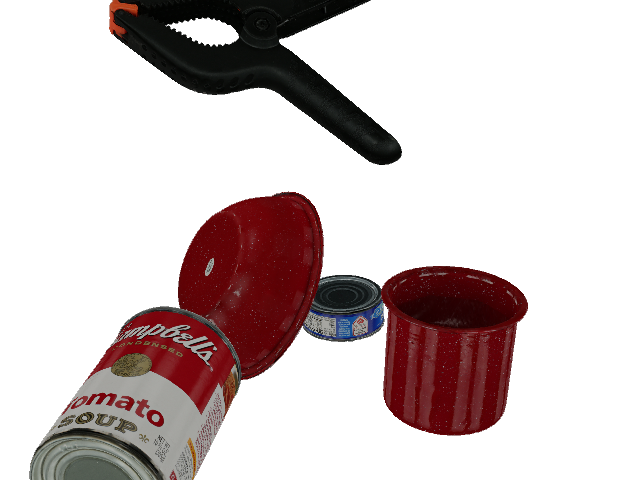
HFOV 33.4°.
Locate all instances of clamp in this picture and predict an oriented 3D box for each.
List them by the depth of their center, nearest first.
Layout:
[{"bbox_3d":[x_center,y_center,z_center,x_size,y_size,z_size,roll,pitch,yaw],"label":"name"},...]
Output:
[{"bbox_3d":[-0.036,-0.127,0.721,0.209,0.164,0.036,1,-27,-10],"label":"clamp"}]

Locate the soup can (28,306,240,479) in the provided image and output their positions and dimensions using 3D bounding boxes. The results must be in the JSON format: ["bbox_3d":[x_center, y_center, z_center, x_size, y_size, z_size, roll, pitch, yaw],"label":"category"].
[{"bbox_3d":[-0.085,0.086,0.503,0.068,0.068,0.102,0,28,16],"label":"soup can"}]

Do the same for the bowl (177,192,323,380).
[{"bbox_3d":[-0.068,0.028,0.858,0.055,0.162,0.162,22,-12,-33],"label":"bowl"}]

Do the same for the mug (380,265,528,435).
[{"bbox_3d":[0.085,0.067,0.704,0.093,0.081,0.117,6,24,8],"label":"mug"}]

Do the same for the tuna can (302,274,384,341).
[{"bbox_3d":[0.023,0.068,1.095,0.086,0.034,0.086,-2,25,1],"label":"tuna can"}]
